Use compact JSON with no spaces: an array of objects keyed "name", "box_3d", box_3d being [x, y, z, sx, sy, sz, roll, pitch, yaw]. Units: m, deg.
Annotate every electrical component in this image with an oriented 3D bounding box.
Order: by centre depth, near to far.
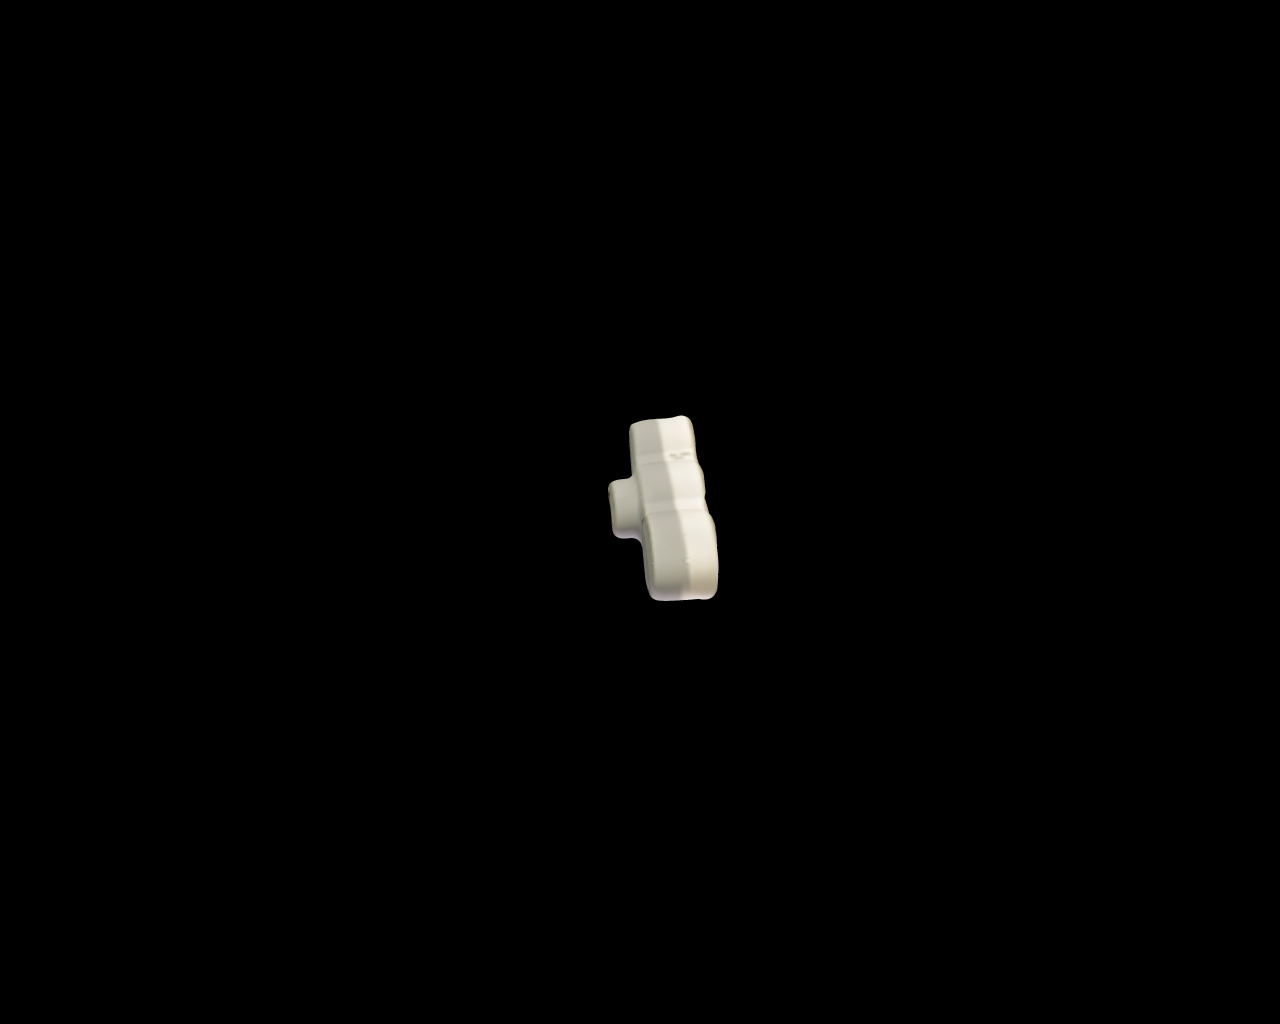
[{"name":"electrical component","box_3d":[0.001,-0.003,0.650,0.074,0.052,0.138,-4,44,-4]}]
